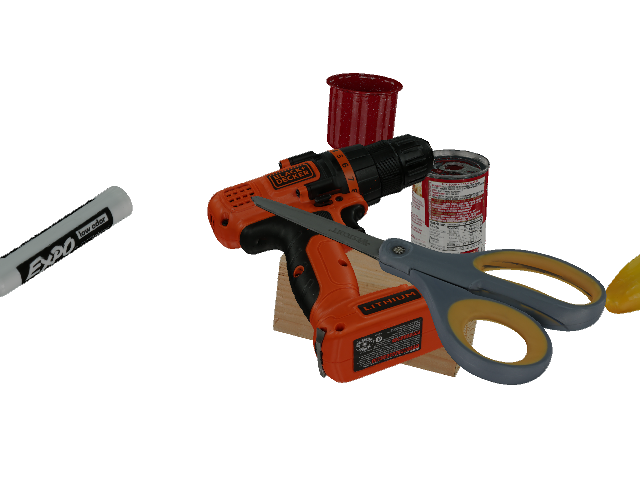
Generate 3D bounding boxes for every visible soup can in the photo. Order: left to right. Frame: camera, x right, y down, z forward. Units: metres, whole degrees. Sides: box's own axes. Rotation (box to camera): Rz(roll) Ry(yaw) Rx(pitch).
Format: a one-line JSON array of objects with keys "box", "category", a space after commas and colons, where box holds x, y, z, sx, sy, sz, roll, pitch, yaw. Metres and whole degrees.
[{"box": [0.116, -0.023, 0.959, 0.068, 0.102, 0.068, -1, 24, 0], "category": "soup can"}]

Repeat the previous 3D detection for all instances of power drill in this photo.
[{"box": [0.030, 0.004, 0.773, 0.184, 0.057, 0.188, -20, 46, -13], "category": "power drill"}]

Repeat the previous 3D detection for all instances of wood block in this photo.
[{"box": [0.062, 0.068, 1.160, 0.206, 0.091, 0.090, 14, 22, 16], "category": "wood block"}]

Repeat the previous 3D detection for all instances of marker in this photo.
[{"box": [-0.147, 0.007, 0.557, 0.020, 0.020, 0.120, 0, 29, 45], "category": "marker"}]

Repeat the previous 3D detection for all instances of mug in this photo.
[{"box": [0.057, -0.157, 1.315, 0.093, 0.081, 0.117, 17, 26, 27], "category": "mug"}]

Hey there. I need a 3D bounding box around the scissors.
[{"box": [0.042, 0.022, 0.548, 0.202, 0.016, 0.096, 11, 42, 15], "category": "scissors"}]

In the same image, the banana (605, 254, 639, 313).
[{"box": [0.283, 0.017, 0.717, 0.198, 0.037, 0.069, -2, 34, 0], "category": "banana"}]
